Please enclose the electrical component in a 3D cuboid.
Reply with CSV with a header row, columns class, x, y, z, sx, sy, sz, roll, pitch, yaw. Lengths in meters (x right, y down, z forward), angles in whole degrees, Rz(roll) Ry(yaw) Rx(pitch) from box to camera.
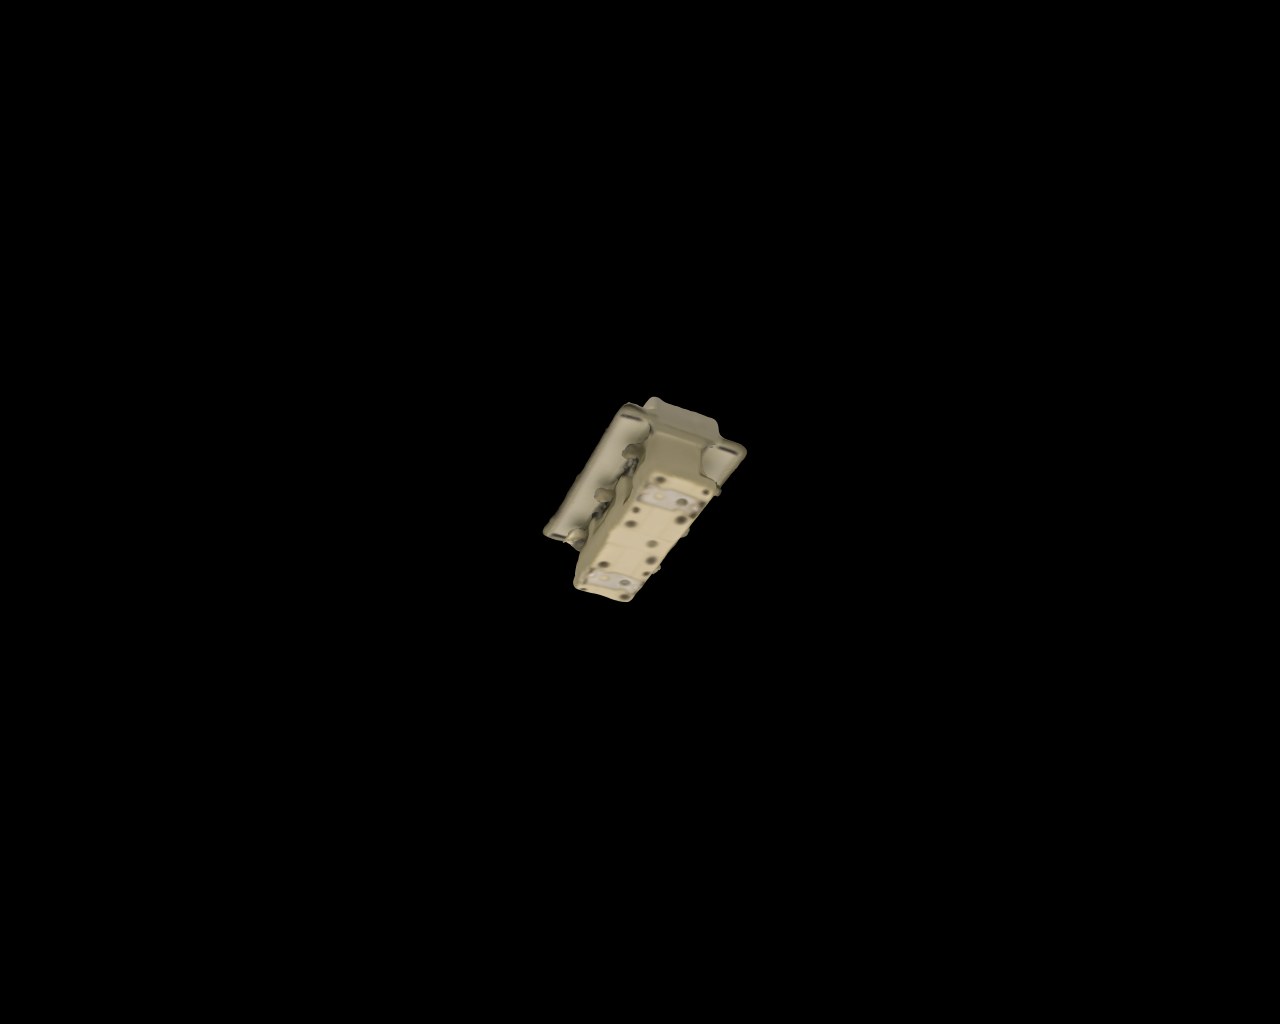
class,x,y,z,sx,sy,sz,roll,pitch,yaw
electrical component,0.001,-0.003,0.650,0.079,0.063,0.121,19,-46,-19
